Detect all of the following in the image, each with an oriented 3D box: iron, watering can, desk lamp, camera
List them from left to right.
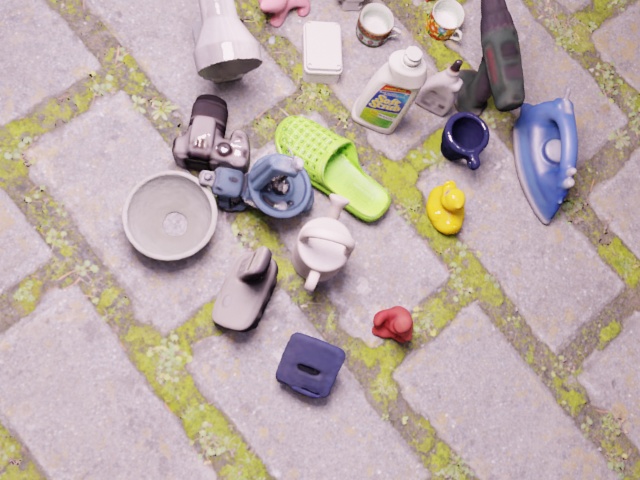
[{"bbox_3d":[-0.198,-0.204,1.084,0.143,0.100,0.137,8,76,-6],"label":"camera"},{"bbox_3d":[-0.185,-0.377,1.067,0.118,0.213,0.203,-13,79,-11],"label":"desk lamp"},{"bbox_3d":[0.007,0.003,1.018,0.101,0.194,0.173,-3,77,-9],"label":"watering can"},{"bbox_3d":[0.477,-0.172,1.155,0.119,0.141,0.258,0,77,-8],"label":"iron"}]

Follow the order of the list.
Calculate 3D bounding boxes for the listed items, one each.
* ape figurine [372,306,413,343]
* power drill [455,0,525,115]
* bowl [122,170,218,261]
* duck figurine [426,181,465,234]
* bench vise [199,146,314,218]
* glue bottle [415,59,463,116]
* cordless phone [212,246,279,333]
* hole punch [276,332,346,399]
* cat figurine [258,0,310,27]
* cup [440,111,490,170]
[{"bbox_3d":[0.142,0.155,1.056,0.076,0.092,0.078,-39,85,-14],"label":"ape figurine"},{"bbox_3d":[0.330,-0.348,1.140,0.076,0.208,0.229,-12,79,-11],"label":"power drill"},{"bbox_3d":[-0.270,-0.037,1.048,0.167,0.074,0.167,2,77,-8],"label":"bowl"},{"bbox_3d":[0.257,-0.067,1.127,0.077,0.086,0.104,-6,78,-10],"label":"duck figurine"},{"bbox_3d":[-0.105,-0.095,1.011,0.207,0.219,0.121,-12,79,-11],"label":"bench vise"},{"bbox_3d":[0.247,-0.309,1.137,0.078,0.173,0.037,29,75,-1],"label":"glue bottle"},{"bbox_3d":[-0.127,0.081,0.985,0.094,0.185,0.148,20,75,-3],"label":"cordless phone"},{"bbox_3d":[-0.017,0.224,1.016,0.108,0.091,0.101,22,75,-3],"label":"hole punch"},{"bbox_3d":[-0.077,-0.497,1.161,0.128,0.117,0.067,-31,83,-14],"label":"cat figurine"},{"bbox_3d":[0.286,-0.187,1.155,0.092,0.095,0.118,-13,79,-11],"label":"cup"}]
